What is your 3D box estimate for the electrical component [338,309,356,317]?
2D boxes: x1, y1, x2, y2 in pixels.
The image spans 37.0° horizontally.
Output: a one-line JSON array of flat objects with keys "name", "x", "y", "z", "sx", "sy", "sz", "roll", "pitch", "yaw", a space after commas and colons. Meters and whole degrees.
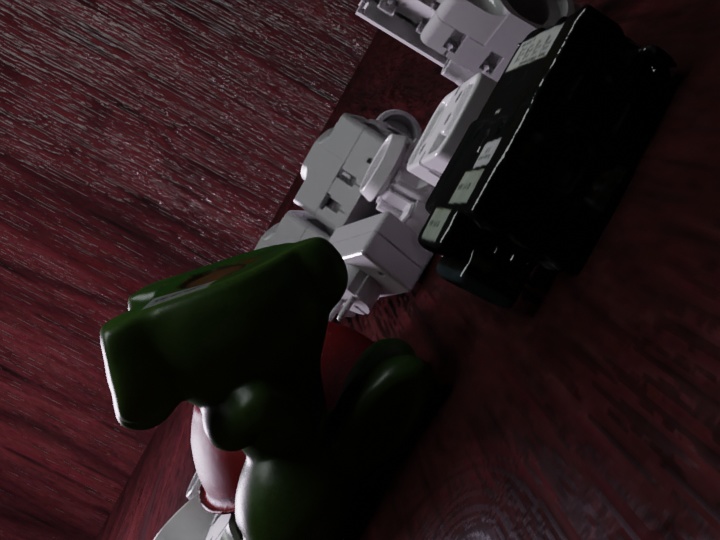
[{"name": "electrical component", "x": -0.010, "y": 0.005, "z": 0.910, "sx": 0.055, "sy": 0.045, "sz": 0.045, "roll": -59, "pitch": 9, "yaw": 12}]

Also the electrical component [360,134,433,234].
[{"name": "electrical component", "x": 0.037, "y": -0.070, "z": 0.840, "sx": 0.058, "sy": 0.057, "sz": 0.078, "roll": -50, "pitch": 14, "yaw": 52}]

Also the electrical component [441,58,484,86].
[{"name": "electrical component", "x": 0.084, "y": -0.121, "z": 0.707, "sx": 0.048, "sy": 0.062, "sz": 0.048, "roll": -59, "pitch": 9, "yaw": 15}]

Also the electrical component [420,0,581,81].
[{"name": "electrical component", "x": 0.093, "y": -0.150, "z": 0.657, "sx": 0.055, "sy": 0.089, "sz": 0.050, "roll": -49, "pitch": 15, "yaw": 55}]

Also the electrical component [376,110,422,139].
[{"name": "electrical component", "x": 0.010, "y": -0.089, "z": 1.076, "sx": 0.138, "sy": 0.052, "sz": 0.074, "roll": -64, "pitch": 9, "yaw": -20}]

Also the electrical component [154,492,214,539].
[{"name": "electrical component", "x": -0.103, "y": 0.197, "z": 0.786, "sx": 0.099, "sy": 0.064, "sz": 0.099, "roll": -41, "pitch": -17, "yaw": -15}]

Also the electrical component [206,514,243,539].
[{"name": "electrical component", "x": -0.070, "y": 0.179, "z": 0.687, "sx": 0.055, "sy": 0.050, "sz": 0.089, "roll": -55, "pitch": 10, "yaw": 35}]

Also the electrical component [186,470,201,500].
[{"name": "electrical component", "x": -0.111, "y": 0.183, "z": 0.900, "sx": 0.048, "sy": 0.055, "sz": 0.066, "roll": -58, "pitch": 9, "yaw": 22}]

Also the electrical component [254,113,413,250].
[{"name": "electrical component", "x": -0.024, "y": -0.045, "z": 0.962, "sx": 0.186, "sy": 0.060, "sz": 0.105, "roll": -59, "pitch": -18, "yaw": 14}]

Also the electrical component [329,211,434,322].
[{"name": "electrical component", "x": 0.000, "y": 0.006, "z": 0.772, "sx": 0.075, "sy": 0.047, "sz": 0.083, "roll": -58, "pitch": 19, "yaw": -20}]

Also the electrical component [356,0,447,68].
[{"name": "electrical component", "x": 0.069, "y": -0.235, "z": 0.963, "sx": 0.078, "sy": 0.121, "sz": 0.063, "roll": -64, "pitch": 11, "yaw": -17}]

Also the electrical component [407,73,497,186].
[{"name": "electrical component", "x": 0.072, "y": -0.071, "z": 0.625, "sx": 0.053, "sy": 0.059, "sz": 0.095, "roll": -62, "pitch": 8, "yaw": -6}]
